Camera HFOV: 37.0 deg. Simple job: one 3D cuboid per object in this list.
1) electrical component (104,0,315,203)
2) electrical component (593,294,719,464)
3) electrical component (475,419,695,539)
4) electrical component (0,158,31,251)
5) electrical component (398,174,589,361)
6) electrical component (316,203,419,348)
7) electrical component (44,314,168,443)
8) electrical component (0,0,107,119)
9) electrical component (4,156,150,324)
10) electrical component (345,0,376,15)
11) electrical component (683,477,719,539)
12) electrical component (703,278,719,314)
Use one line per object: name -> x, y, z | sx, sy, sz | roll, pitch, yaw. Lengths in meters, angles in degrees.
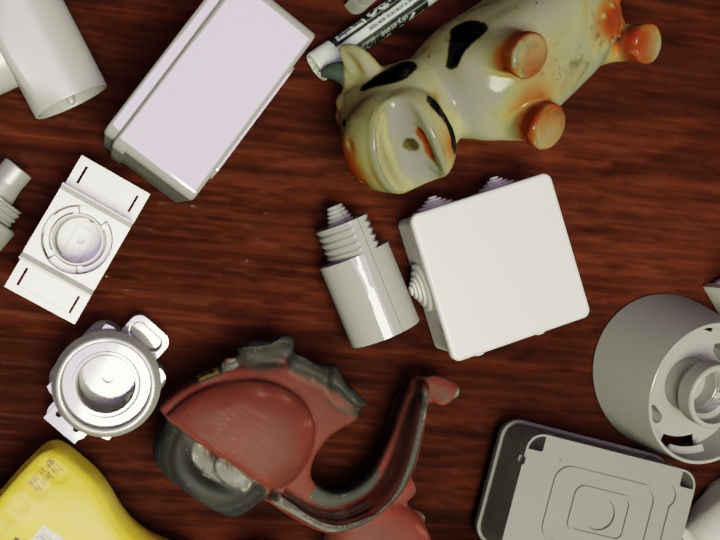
electrical component -> -0.084, -0.094, 0.578 | 0.056, 0.109, 0.108 | 37, 84, -13
electrical component -> 0.204, 0.069, 0.675 | 0.099, 0.064, 0.099 | -4, 103, -20
electrical component -> 0.134, 0.141, 0.653 | 0.113, 0.057, 0.078 | 15, 88, -11
electrical component -> -0.207, -0.032, 0.588 | 0.043, 0.043, 0.062 | 40, 82, -10
electrical component -> 0.077, -0.002, 0.643 | 0.100, 0.048, 0.099 | -18, 94, -11
electrical component -> 0.000, 0.000, 0.630 | 0.043, 0.043, 0.081 | -23, 96, -10
electrical component -> -0.140, 0.061, 0.596 | 0.058, 0.057, 0.078 | 44, 83, -9
electrical component -> -0.192, -0.119, 0.588 | 0.079, 0.044, 0.077 | -28, 96, -10
electrical component -> -0.154, -0.017, 0.588 | 0.042, 0.064, 0.081 | 31, 85, -12
electrical component -> 0.019, -0.199, 0.623 | 0.089, 0.056, 0.050 | -43, 100, -7
electrical component -> 0.256, 0.170, 0.685 | 0.077, 0.044, 0.079 | -37, 98, -8
electrical component -> 0.307, 0.074, 0.662 | 0.060, 0.105, 0.186 | -33, 97, -9
